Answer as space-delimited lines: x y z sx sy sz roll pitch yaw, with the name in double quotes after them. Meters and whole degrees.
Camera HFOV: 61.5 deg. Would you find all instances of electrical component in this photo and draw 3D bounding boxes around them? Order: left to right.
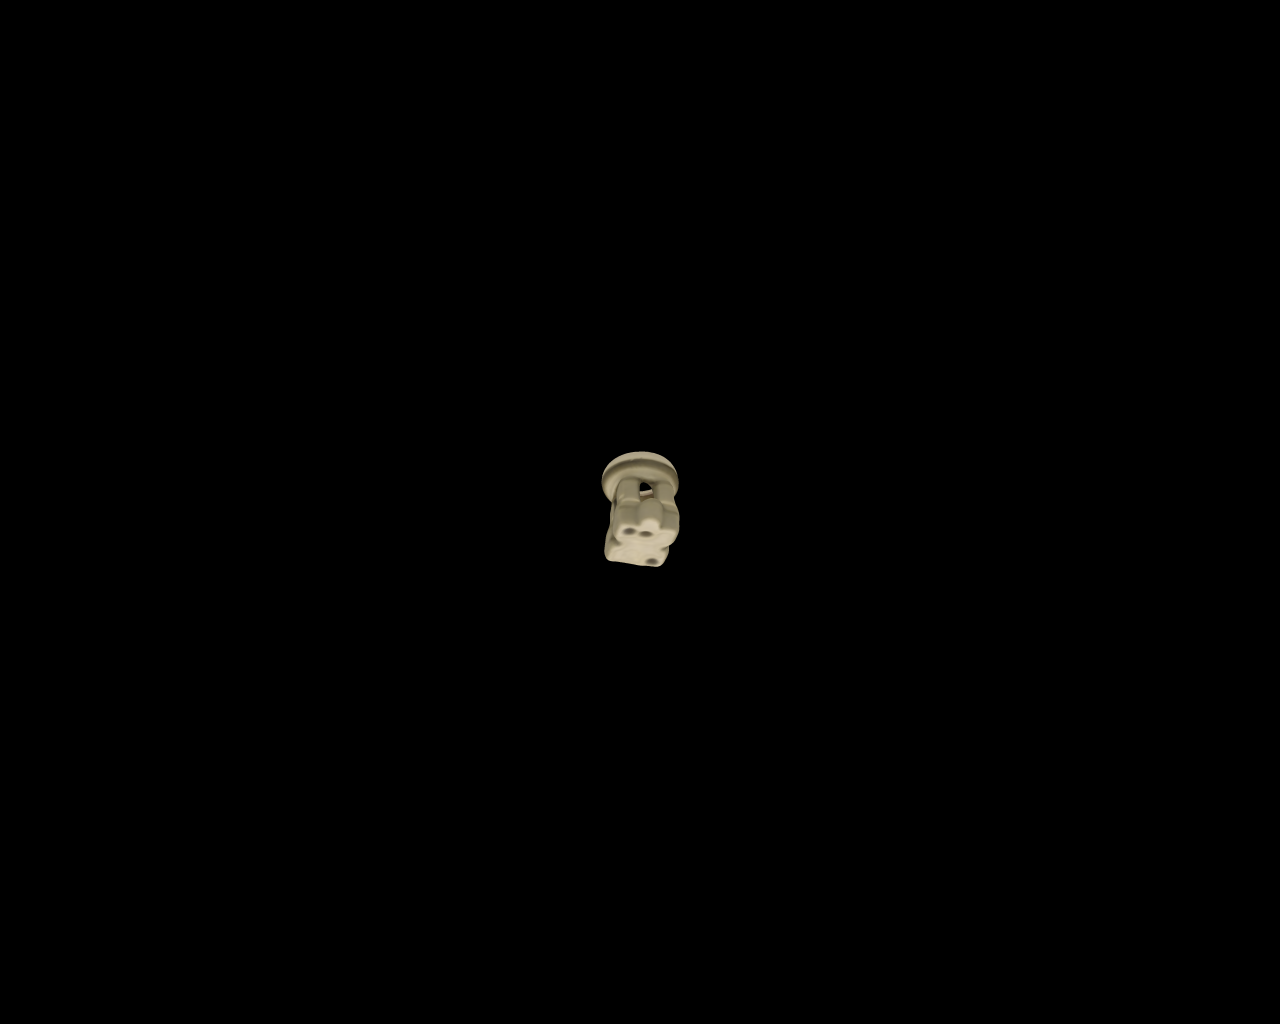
0.001 -0.003 0.650 0.048 0.055 0.066 8 -35 -11 "electrical component"
